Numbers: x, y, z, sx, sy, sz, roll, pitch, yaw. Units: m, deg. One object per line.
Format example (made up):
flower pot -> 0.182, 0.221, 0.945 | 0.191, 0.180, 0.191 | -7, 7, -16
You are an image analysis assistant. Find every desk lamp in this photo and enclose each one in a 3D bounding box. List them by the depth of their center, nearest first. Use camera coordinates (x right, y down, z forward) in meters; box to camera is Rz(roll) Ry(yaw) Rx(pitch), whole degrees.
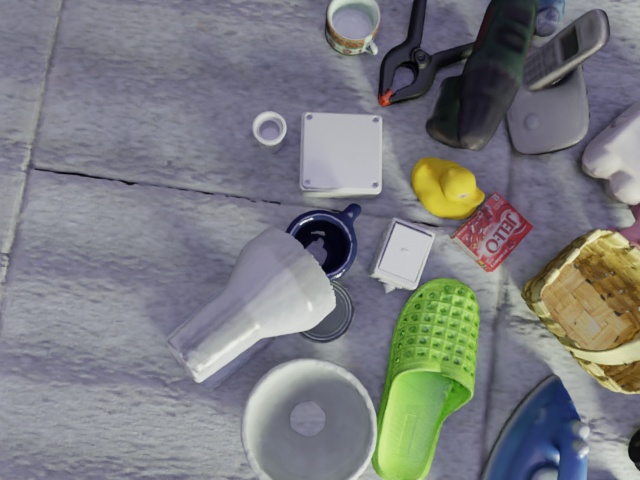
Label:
desk lamp -> -0.089, 0.092, 0.667 | 0.203, 0.213, 0.118 | -40, 86, -7

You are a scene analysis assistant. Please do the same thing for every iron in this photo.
iron -> 0.280, 0.295, 0.699 | 0.118, 0.141, 0.258 | 19, 82, 0

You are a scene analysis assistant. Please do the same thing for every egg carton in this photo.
egg carton -> 0.443, -0.126, 0.800 | 0.150, 0.069, 0.107 | -42, 87, -7

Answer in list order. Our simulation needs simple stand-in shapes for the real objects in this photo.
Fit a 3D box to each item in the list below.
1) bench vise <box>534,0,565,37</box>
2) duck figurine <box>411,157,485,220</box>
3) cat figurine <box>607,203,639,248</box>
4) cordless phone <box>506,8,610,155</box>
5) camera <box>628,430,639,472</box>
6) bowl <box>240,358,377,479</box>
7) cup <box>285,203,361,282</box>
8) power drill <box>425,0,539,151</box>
bench vise -> 0.323, -0.385, 0.751 | 0.121, 0.219, 0.207 | -12, 83, -5
duck figurine -> 0.175, -0.076, 0.769 | 0.104, 0.086, 0.077 | 38, 82, 2
cat figurine -> 0.461, -0.029, 0.764 | 0.067, 0.117, 0.128 | 42, 82, 3
cordless phone -> 0.315, -0.199, 0.744 | 0.094, 0.185, 0.147 | -8, 83, -4
camera -> 0.483, 0.289, 0.732 | 0.137, 0.100, 0.143 | 38, 82, 2
bowl -> -0.015, 0.231, 0.723 | 0.167, 0.074, 0.167 | 0, 82, -3
cup -> 0.007, 0.003, 0.744 | 0.091, 0.095, 0.118 | 42, 82, 3
power drill -> 0.200, -0.192, 0.724 | 0.075, 0.208, 0.230 | 20, 82, 0
